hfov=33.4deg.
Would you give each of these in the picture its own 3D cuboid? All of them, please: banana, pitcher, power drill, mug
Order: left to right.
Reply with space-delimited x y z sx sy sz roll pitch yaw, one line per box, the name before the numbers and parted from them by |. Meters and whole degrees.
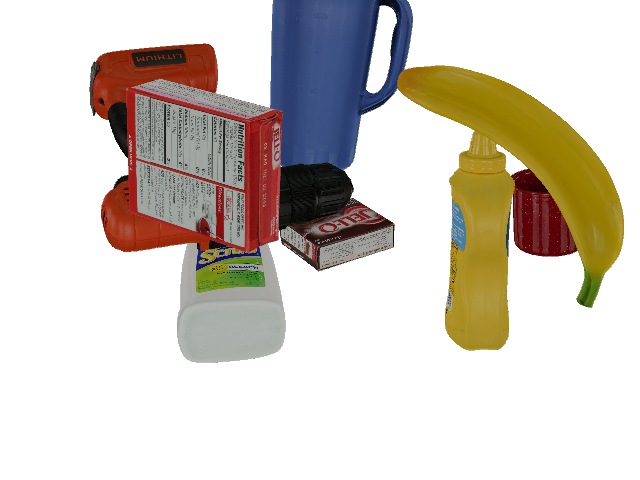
power drill | -0.087 -0.073 0.802 0.184 0.057 0.188 -9 46 -22
pitcher | 0.010 -0.206 1.292 0.144 0.243 0.149 -9 30 -27
banana | 0.132 -0.053 0.684 0.070 0.198 0.037 -40 -12 9
mug | 0.274 -0.036 1.241 0.117 0.081 0.093 -22 28 -36

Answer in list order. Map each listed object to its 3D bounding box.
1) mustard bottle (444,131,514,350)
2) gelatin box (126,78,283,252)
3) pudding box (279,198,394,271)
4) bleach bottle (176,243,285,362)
mustard bottle | 0.143 -0.004 0.963 0.058 0.192 0.096 0 18 2
gelatin box | -0.062 -0.041 0.569 0.089 0.073 0.030 18 28 31
pudding box | 0.020 -0.009 1.293 0.113 0.039 0.090 -19 31 -27
bleach bottle | -0.099 0.025 1.070 0.102 0.068 0.251 -3 28 -9
